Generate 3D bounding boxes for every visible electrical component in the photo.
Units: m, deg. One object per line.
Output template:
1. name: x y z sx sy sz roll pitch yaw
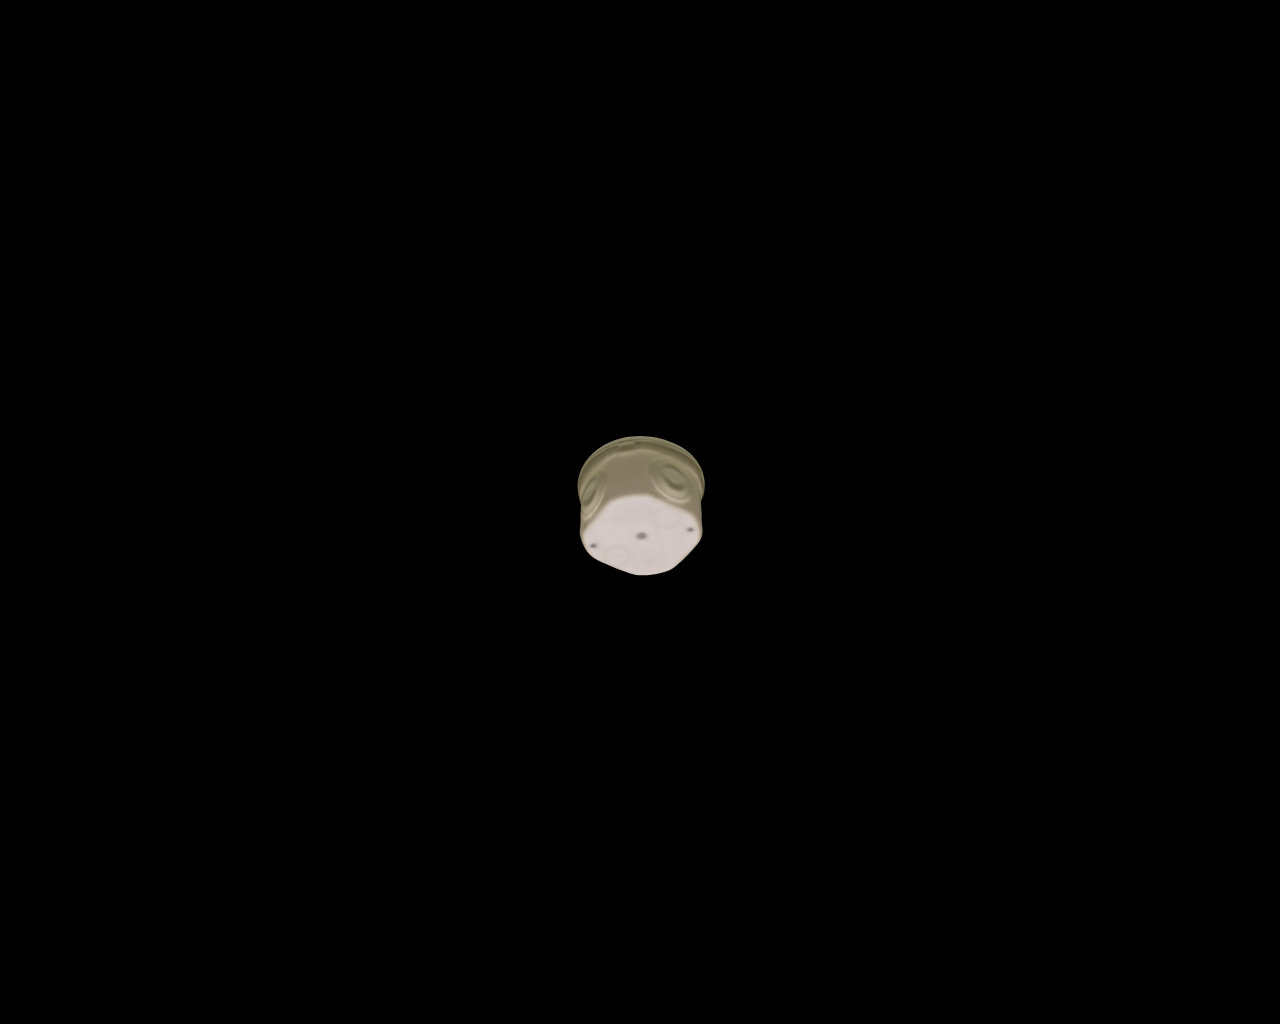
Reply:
1. electrical component: 0.001 -0.003 0.650 0.080 0.080 0.051 0 45 0
